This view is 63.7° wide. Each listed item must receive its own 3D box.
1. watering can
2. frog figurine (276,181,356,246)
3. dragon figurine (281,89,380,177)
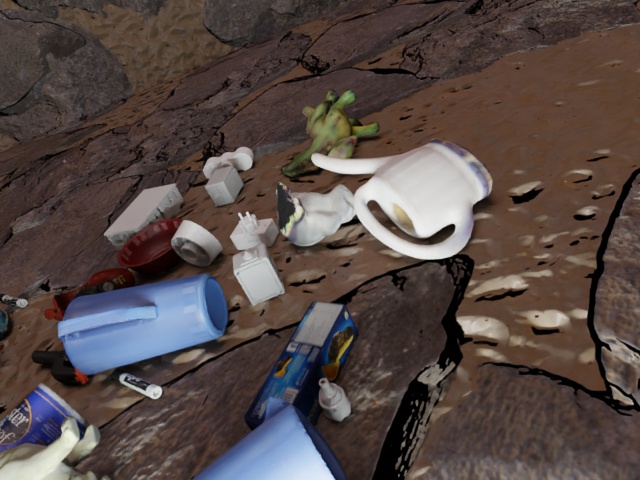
[{"bbox_3d":[0.148,-0.107,0.914,0.226,0.101,0.353,-32,52,-13],"label":"watering can"},{"bbox_3d":[0.003,-0.050,0.986,0.159,0.122,0.138,2,11,-28],"label":"frog figurine"},{"bbox_3d":[-0.011,-0.253,1.275,0.245,0.120,0.413,-44,28,-15],"label":"dragon figurine"}]
